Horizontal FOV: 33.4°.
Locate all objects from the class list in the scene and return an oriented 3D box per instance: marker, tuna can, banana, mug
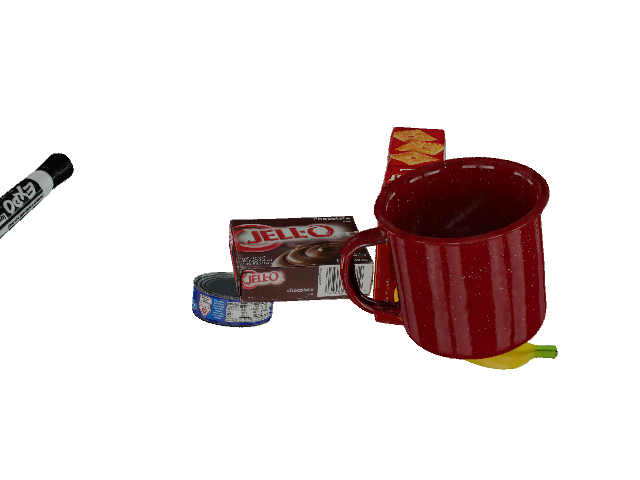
[{"bbox_3d":[-0.187,-0.022,0.654,0.020,0.020,0.121,0,30,22],"label":"marker"},{"bbox_3d":[-0.091,0.061,1.112,0.086,0.034,0.086,6,14,-2],"label":"tuna can"},{"bbox_3d":[0.128,0.083,1.027,0.069,0.037,0.198,1,18,-45],"label":"banana"},{"bbox_3d":[0.069,0.013,0.586,0.117,0.081,0.093,-10,30,1],"label":"mug"}]

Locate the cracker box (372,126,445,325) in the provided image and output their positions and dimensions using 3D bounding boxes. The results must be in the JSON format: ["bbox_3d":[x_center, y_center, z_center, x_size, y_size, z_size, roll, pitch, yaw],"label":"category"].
[{"bbox_3d":[0.103,-0.022,1.214,0.072,0.164,0.213,4,23,6],"label":"cracker box"}]

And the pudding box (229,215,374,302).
[{"bbox_3d":[-0.019,0.014,0.908,0.113,0.039,0.090,0,28,-11],"label":"pudding box"}]
